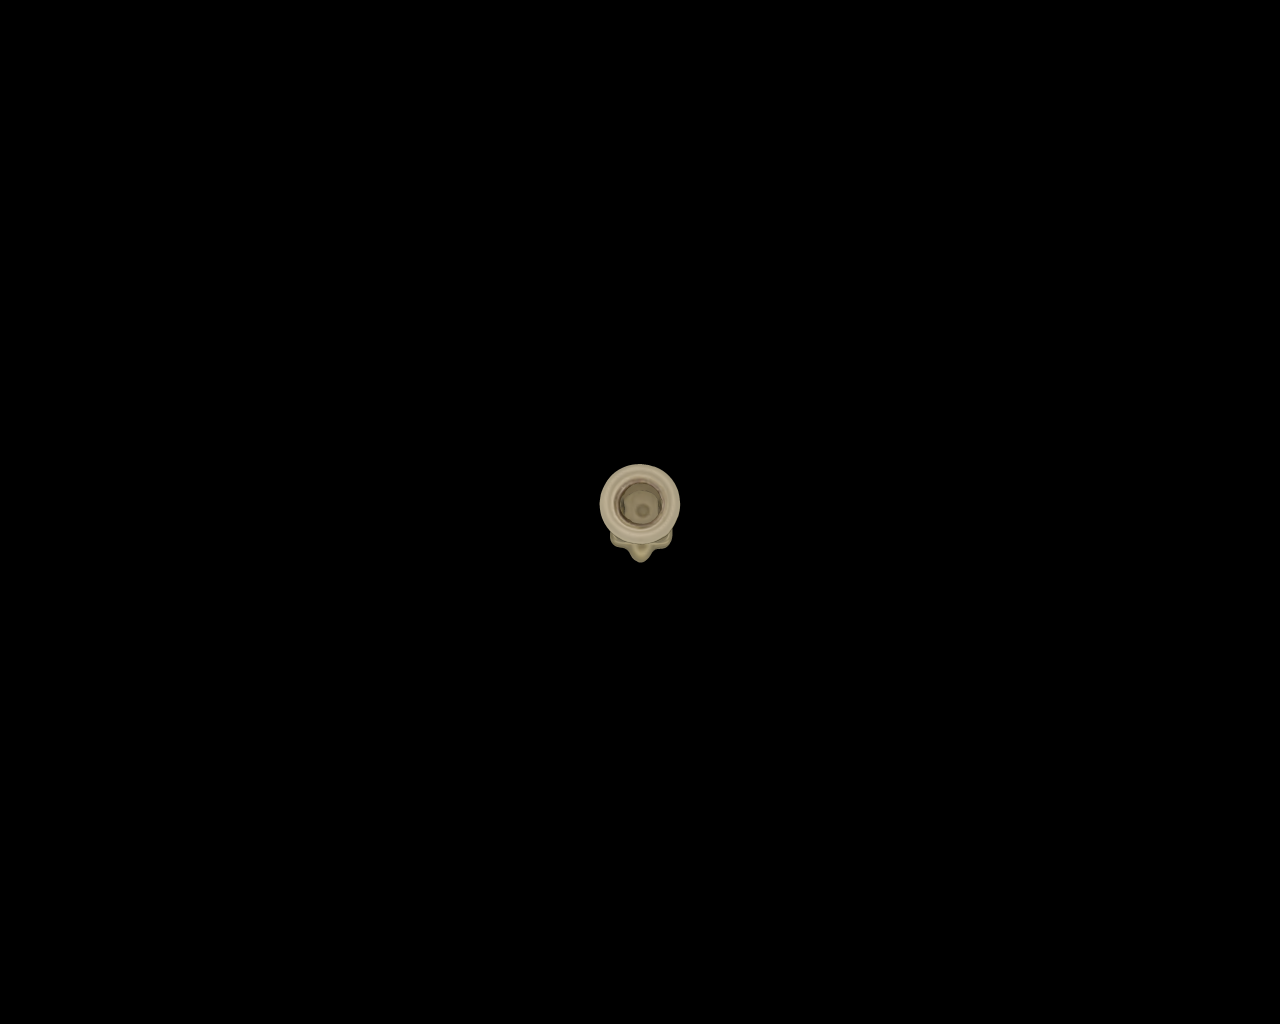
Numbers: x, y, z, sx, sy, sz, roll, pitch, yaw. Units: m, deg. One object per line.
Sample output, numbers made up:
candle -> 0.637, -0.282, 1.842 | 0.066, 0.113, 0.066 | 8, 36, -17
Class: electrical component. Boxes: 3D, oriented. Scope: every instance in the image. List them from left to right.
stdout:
electrical component -> 0.001, -0.003, 0.650 | 0.048, 0.066, 0.055 | 0, -7, 0
